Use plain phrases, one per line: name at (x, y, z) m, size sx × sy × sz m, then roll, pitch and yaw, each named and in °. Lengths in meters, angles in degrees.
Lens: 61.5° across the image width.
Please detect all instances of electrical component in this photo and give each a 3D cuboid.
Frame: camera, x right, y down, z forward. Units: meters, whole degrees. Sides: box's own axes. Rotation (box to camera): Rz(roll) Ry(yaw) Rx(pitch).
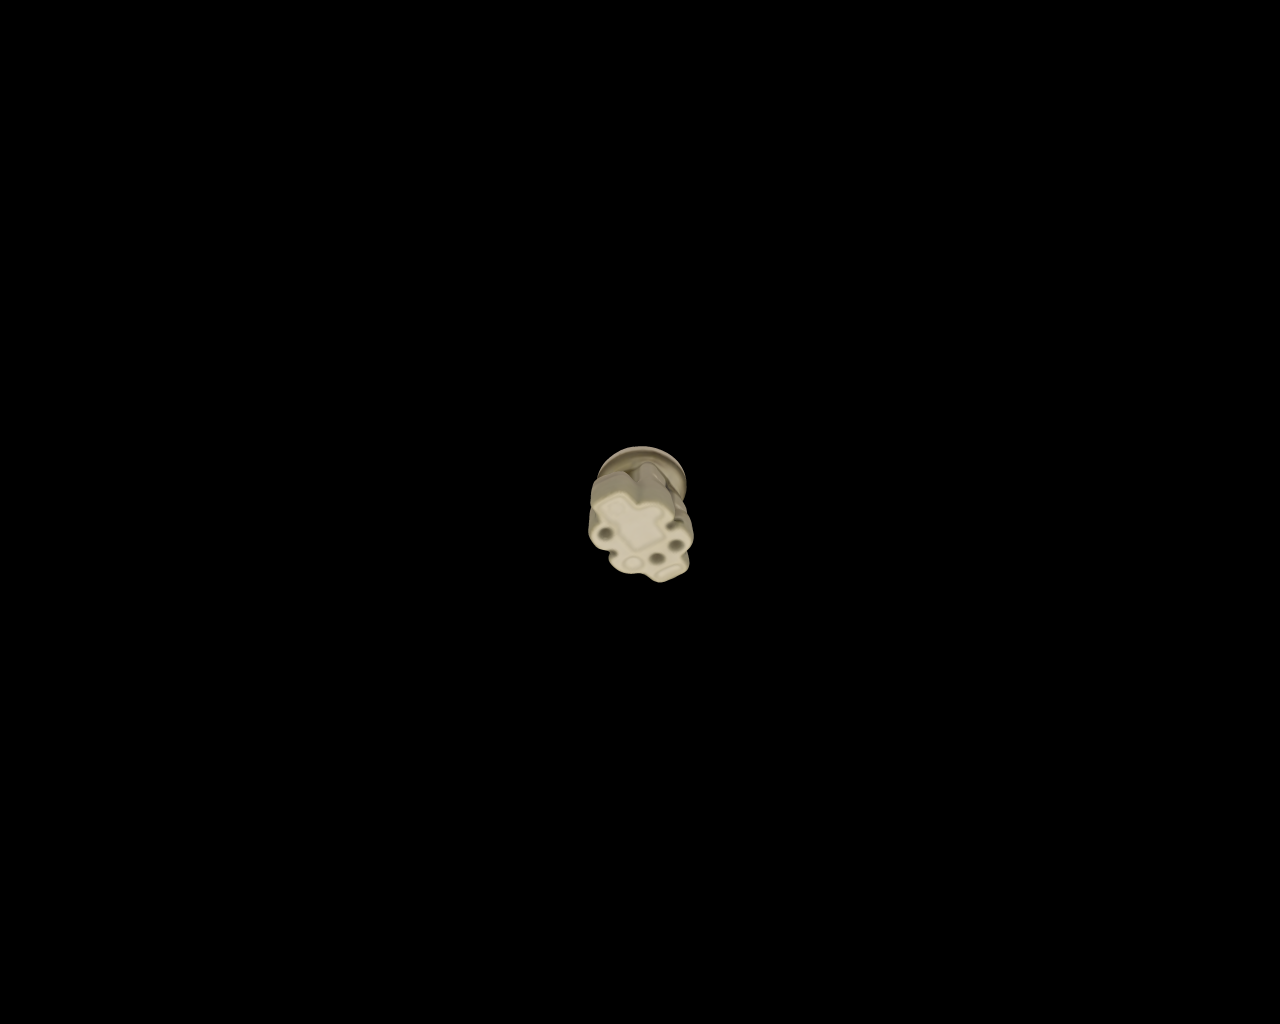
electrical component at (0.001, -0.003, 0.650) m, size 0.058 × 0.057 × 0.078 m, roll -25°, pitch -54°, yaw 20°
